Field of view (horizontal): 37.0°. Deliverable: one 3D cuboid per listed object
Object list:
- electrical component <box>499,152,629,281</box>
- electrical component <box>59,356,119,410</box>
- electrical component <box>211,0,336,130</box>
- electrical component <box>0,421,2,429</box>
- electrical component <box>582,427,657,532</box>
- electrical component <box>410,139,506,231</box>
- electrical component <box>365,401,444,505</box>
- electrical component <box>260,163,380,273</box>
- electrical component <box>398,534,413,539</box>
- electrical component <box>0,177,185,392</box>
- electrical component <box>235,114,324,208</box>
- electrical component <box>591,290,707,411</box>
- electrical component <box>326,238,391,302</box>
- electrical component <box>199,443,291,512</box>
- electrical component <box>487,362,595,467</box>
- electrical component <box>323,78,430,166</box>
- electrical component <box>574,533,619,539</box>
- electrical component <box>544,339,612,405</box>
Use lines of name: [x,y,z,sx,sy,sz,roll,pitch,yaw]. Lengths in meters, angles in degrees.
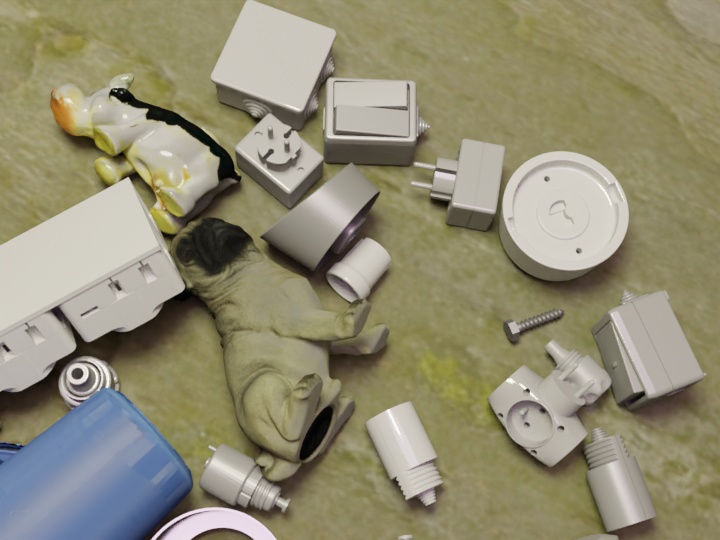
electrical component: [0.173,-0.042,0.939,0.108,0.060,0.108,1,72,-3]
electrical component: [-0.224,0.091,0.875,0.048,0.062,0.048,1,73,-3]
electrical component: [-0.077,-0.184,0.977,0.100,0.048,0.099,21,72,4]
electrical component: [-0.347,0.125,0.862,0.095,0.053,0.059,-34,77,-12]
electrical component: [0.209,0.169,0.883,0.043,0.043,0.081,-16,74,-8]
electrical component: [0.084,-0.078,0.953,0.077,0.047,0.065,11,72,0]
electrical component: [0.040,0.153,0.879,0.043,0.043,0.081,-23,75,-10]
electrical component: [-0.031,-0.047,0.913,0.064,0.099,0.099,39,74,3]
electrical component: [0.041,0.250,0.850,0.040,0.040,0.078,-6,73,-5]
electrical component: [-0.244,0.017,0.866,0.186,0.060,0.105,-29,42,-5]
electrical component: [-0.070,-0.102,0.937,0.066,0.076,0.047,40,75,9]
electrical component: [0.236,0.064,0.908,0.061,0.061,0.096,-20,74,-9]
electrical component: [0.000,0.000,0.929,0.040,0.040,0.046,38,69,9]
electrical component: [-0.093,0.172,0.868,0.078,0.040,0.040,27,73,5]
electrical component: [0.158,0.109,0.887,0.077,0.044,0.079,48,115,11]
electrical component: [0.015,-0.133,0.960,0.096,0.061,0.061,2,72,-3]
electrical component: [0.171,0.241,0.840,0.080,0.080,0.051,-19,80,-9]
electrical component: [0.182,0.084,0.913,0.035,0.035,0.061,-41,77,-14]
